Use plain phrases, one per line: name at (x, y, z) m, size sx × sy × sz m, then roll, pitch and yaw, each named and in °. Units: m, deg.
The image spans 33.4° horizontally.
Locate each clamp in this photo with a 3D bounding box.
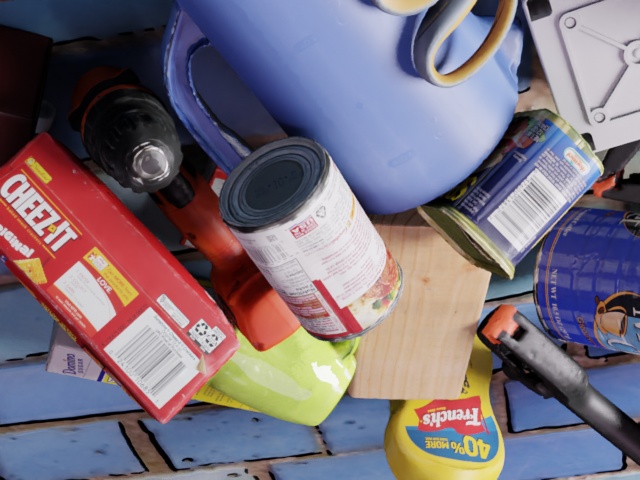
clamp at (0.254, -0.078, 0.697) m, size 0.172 × 0.039 × 0.120 m, roll -16°, pitch 95°, yaw 33°
clamp at (0.171, 0.100, 0.838) m, size 0.036 × 0.165 × 0.209 m, roll -53°, pitch 132°, yaw -5°

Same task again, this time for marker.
marker at (-0.210, -0.052, 0.750) m, size 0.020 × 0.020 × 0.121 m, roll 17°, pitch 136°, yaw -19°

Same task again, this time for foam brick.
foam brick at (-0.200, -0.088, 0.664) m, size 0.051 × 0.078 × 0.053 m, roll 11°, pitch 137°, yaw -15°

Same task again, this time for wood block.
wood block at (0.069, 0.025, 0.789) m, size 0.090 × 0.091 × 0.206 m, roll 1°, pitch 139°, yaw -2°

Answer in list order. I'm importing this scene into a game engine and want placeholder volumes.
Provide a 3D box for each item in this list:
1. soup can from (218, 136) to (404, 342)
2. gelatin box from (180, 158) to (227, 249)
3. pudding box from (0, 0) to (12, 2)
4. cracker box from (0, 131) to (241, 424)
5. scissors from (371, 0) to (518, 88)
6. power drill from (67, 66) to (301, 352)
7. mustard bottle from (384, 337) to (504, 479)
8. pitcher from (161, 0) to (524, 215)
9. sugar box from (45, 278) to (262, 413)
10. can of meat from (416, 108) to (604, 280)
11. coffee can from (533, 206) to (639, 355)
soup can at (-0.004, 0.001, 0.593) m, size 0.069 × 0.068 × 0.102 m, roll -18°, pitch 133°, yaw 19°
gelatin box at (-0.055, -0.024, 0.777) m, size 0.073 × 0.030 × 0.089 m, roll 14°, pitch 136°, yaw -18°
pudding box at (-0.197, -0.176, 0.591) m, size 0.113 × 0.039 × 0.090 m, roll -4°, pitch 139°, yaw 4°
cracker box at (-0.136, 0.028, 0.678) m, size 0.164 × 0.072 × 0.214 m, roll 47°, pitch 169°, yaw -4°
scissors at (0.091, -0.174, 0.532) m, size 0.096 × 0.016 × 0.202 m, roll 23°, pitch 97°, yaw -29°
power drill at (-0.077, -0.020, 0.652) m, size 0.057 × 0.184 × 0.187 m, roll -37°, pitch 116°, yaw -2°
mustard bottle at (0.099, 0.153, 0.860) m, size 0.096 × 0.191 × 0.058 m, roll 11°, pitch 138°, yaw -14°
pitcher at (-0.012, -0.127, 0.583) m, size 0.145 × 0.149 × 0.242 m, roll 2°, pitch 146°, yaw 46°
sugar box at (-0.120, 0.073, 0.841) m, size 0.176 × 0.093 × 0.048 m, roll 13°, pitch 139°, yaw -14°
can of meat at (0.111, -0.029, 0.631) m, size 0.057 × 0.102 × 0.084 m, roll 44°, pitch 89°, yaw -8°
coffee can at (0.236, 0.032, 0.745) m, size 0.141 × 0.102 × 0.102 m, roll 8°, pitch 154°, yaw 46°
